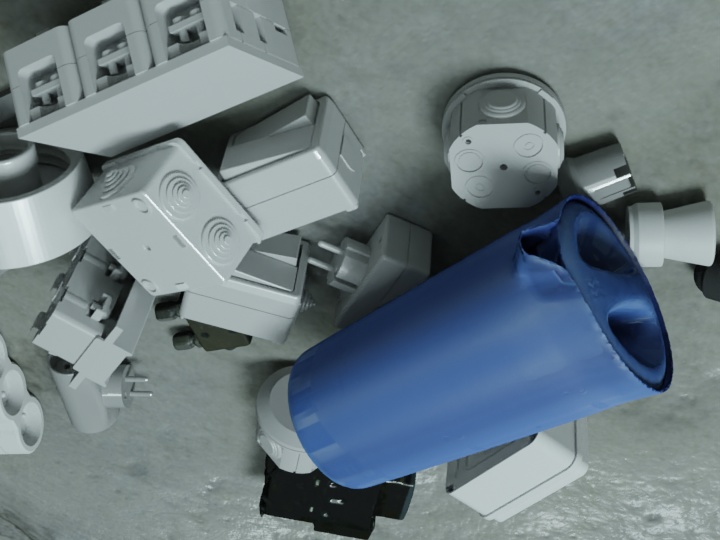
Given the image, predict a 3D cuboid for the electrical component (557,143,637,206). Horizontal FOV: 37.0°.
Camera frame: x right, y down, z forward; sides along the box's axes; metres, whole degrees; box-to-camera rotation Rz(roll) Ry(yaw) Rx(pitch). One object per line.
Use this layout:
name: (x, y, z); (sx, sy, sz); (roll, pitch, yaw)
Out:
electrical component: (0.155, -0.060, 0.711); (0.046, 0.040, 0.040); (-20, 128, 17)

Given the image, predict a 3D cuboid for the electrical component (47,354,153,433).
electrical component: (-0.215, 0.097, 0.906); (0.079, 0.043, 0.077); (0, 134, 6)

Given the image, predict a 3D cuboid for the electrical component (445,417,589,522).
electrical component: (0.130, 0.148, 0.886); (0.057, 0.078, 0.113); (34, 128, -20)

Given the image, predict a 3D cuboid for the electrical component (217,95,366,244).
electrical component: (-0.053, -0.067, 0.714); (0.096, 0.061, 0.061); (-18, 129, 23)

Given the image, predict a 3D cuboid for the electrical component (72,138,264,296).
electrical component: (-0.126, -0.030, 0.698); (0.100, 0.048, 0.099); (-9, 130, 44)

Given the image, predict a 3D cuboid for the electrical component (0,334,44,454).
electrical component: (-0.332, 0.106, 0.922); (0.074, 0.052, 0.138); (-3, 134, 10)

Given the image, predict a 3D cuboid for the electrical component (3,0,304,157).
electrical component: (-0.125, -0.126, 0.645); (0.150, 0.061, 0.089); (-18, 171, 23)

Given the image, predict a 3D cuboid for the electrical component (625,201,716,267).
electrical component: (0.211, -0.024, 0.733); (0.055, 0.045, 0.045); (-1, 133, 9)

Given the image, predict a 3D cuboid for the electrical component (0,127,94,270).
electrical component: (-0.232, -0.056, 0.719); (0.108, 0.108, 0.060); (1, 128, 6)

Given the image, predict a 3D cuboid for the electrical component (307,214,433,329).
electrical component: (0.000, 0.000, 0.782); (0.076, 0.047, 0.083); (22, 132, -14)

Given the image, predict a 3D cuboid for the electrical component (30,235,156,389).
electrical component: (-0.182, 0.013, 0.766); (0.063, 0.121, 0.079); (31, 130, -17)

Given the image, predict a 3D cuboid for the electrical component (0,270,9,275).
electrical component: (-0.276, -0.029, 0.792); (0.045, 0.045, 0.055); (-22, 127, 26)

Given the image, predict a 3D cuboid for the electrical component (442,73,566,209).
electrical component: (0.092, -0.081, 0.690); (0.080, 0.051, 0.080); (4, 134, 4)

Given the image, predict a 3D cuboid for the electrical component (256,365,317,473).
electrical component: (-0.047, 0.122, 0.884); (0.080, 0.080, 0.051); (11, 139, -3)

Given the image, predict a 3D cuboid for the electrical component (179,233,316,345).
electrical component: (-0.076, 0.006, 0.787); (0.096, 0.061, 0.061); (15, 134, -7)
